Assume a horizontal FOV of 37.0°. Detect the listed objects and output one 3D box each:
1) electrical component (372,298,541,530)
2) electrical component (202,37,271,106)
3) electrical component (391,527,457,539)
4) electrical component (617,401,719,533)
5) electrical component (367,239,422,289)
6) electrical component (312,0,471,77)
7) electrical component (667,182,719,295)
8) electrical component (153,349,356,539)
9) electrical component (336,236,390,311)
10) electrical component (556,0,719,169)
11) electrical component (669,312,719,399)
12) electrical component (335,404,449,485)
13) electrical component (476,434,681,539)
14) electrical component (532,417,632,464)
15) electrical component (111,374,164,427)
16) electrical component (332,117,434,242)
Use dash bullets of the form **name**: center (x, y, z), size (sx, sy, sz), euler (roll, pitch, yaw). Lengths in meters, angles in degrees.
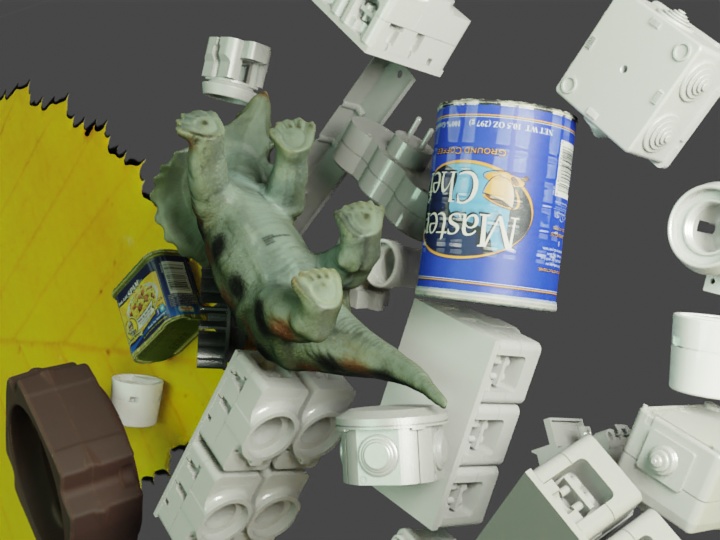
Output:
- **electrical component**: center (0.069, 0.108, 0.820), size (0.089, 0.062, 0.150), euler (28, 105, 46)
- **electrical component**: center (-0.127, -0.199, 1.081), size (0.078, 0.058, 0.057), euler (14, 91, 47)
- **electrical component**: center (0.056, 0.269, 0.815), size (0.109, 0.056, 0.108), euler (40, 113, 43)
- **electrical component**: center (0.201, 0.121, 0.650), size (0.062, 0.096, 0.061), euler (33, 111, 45)
- **electrical component**: center (0.033, -0.003, 0.888), size (0.040, 0.046, 0.040), euler (-9, 78, 46)
- **electrical component**: center (0.014, -0.236, 0.910), size (0.150, 0.089, 0.061), euler (51, 121, 38)
- **electrical component**: center (0.229, -0.023, 0.670), size (0.058, 0.057, 0.078), euler (19, 98, 47)
- **electrical component**: center (-0.091, 0.165, 0.953), size (0.060, 0.105, 0.186), euler (47, 118, 40)
- **electrical component**: center (0.000, 0.000, 0.924), size (0.066, 0.048, 0.055), euler (19, 106, 47)
- **electrical component**: center (0.193, -0.131, 0.733), size (0.099, 0.048, 0.099), euler (-58, 47, 24)
- **electrical component**: center (0.221, 0.054, 0.671), size (0.055, 0.055, 0.047), euler (10, 96, 47)
- **electrical component**: center (0.023, 0.123, 0.761), size (0.080, 0.080, 0.051), euler (-7, 84, 46)
- **electrical component**: center (0.131, 0.193, 0.679), size (0.105, 0.060, 0.186), euler (51, 150, 22)
- **electrical component**: center (0.159, 0.137, 0.734), size (0.064, 0.042, 0.081), euler (-28, 65, 37)
- **electrical component**: center (-0.242, 0.140, 1.157), size (0.055, 0.055, 0.047), euler (13, 97, 47)
- **electrical component**: center (0.037, -0.091, 0.891), size (0.138, 0.052, 0.073), euler (50, 119, 39)
